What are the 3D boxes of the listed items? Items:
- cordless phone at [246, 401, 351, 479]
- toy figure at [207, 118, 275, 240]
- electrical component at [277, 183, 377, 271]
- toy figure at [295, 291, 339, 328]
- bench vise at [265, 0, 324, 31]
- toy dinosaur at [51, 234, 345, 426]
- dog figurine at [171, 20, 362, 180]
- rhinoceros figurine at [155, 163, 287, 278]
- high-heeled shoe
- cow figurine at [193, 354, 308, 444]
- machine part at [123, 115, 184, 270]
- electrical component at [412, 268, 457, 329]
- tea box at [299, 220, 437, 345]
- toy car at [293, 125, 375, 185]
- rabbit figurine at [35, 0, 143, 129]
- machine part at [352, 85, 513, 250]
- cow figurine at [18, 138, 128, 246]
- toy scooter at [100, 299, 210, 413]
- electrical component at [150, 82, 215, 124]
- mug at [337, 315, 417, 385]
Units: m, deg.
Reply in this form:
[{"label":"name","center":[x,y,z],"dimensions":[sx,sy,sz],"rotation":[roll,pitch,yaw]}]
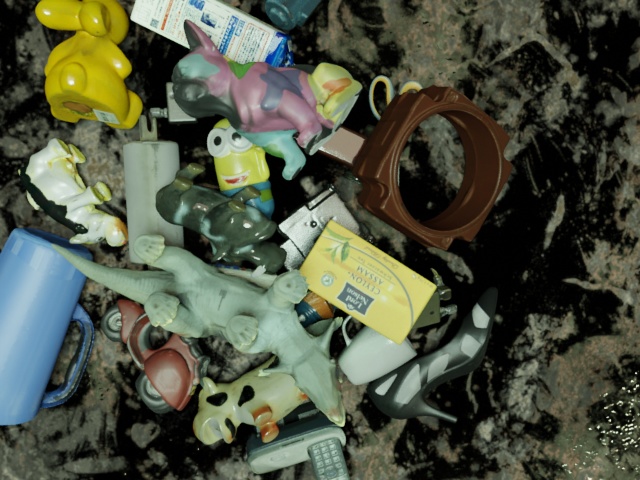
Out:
[{"label":"cordless phone","center":[-0.023,0.350,0.808],"dimensions":[0.147,0.089,0.184],"rotation":[-16,99,-6]},{"label":"toy figure","center":[-0.112,-0.086,0.773],"dimensions":[0.082,0.089,0.180],"rotation":[-16,104,-13]},{"label":"electrical component","center":[-0.002,-0.002,0.802],"dimensions":[0.134,0.058,0.115],"rotation":[-40,95,-4]},{"label":"toy figure","center":[0.020,0.088,0.807],"dimensions":[0.154,0.058,0.064],"rotation":[-24,130,-5]},{"label":"bench vise","center":[-0.041,-0.421,0.746],"dimensions":[0.240,0.129,0.223],"rotation":[38,86,-12]},{"label":"toy dinosaur","center":[-0.129,0.091,0.698],"dimensions":[0.405,0.192,0.131],"rotation":[22,67,13]},{"label":"dog figurine","center":[-0.078,-0.198,0.690],"dimensions":[0.219,0.108,0.191],"rotation":[39,61,0]},{"label":"rhinoceros figurine","center":[-0.127,-0.019,0.710],"dimensions":[0.190,0.073,0.112],"rotation":[30,115,-10]},{"label":"high-heeled shoe","center":[0.179,0.168,0.842],"dimensions":[0.145,0.086,0.248],"rotation":[19,71,22]},{"label":"cow figurine","center":[-0.095,0.222,0.779],"dimensions":[0.195,0.127,0.085],"rotation":[-31,130,-19]},{"label":"machine part","center":[-0.234,-0.052,0.761],"dimensions":[0.079,0.079,0.243],"rotation":[-4,94,-7]},{"label":"electrical component","center":[0.158,0.092,0.835],"dimensions":[0.102,0.045,0.078],"rotation":[-18,124,-3]},{"label":"tea box","center":[0.060,0.056,0.738],"dimensions":[0.170,0.068,0.098],"rotation":[31,88,0]},{"label":"toy car","center":[0.006,-0.153,0.796],"dimensions":[0.202,0.053,0.089],"rotation":[22,97,-8]},{"label":"rabbit figurine","center":[-0.310,-0.255,0.717],"dimensions":[0.122,0.162,0.173],"rotation":[9,74,4]},{"label":"machine part","center":[0.165,-0.102,0.776],"dimensions":[0.201,0.087,0.201],"rotation":[30,89,-26]},{"label":"cow figurine","center":[-0.346,-0.048,0.752],"dimensions":[0.098,0.068,0.167],"rotation":[-33,93,1]},{"label":"toy scooter","center":[-0.217,0.144,0.768],"dimensions":[0.135,0.075,0.184],"rotation":[-35,77,-5]},{"label":"electrical component","center":[-0.202,-0.202,0.784],"dimensions":[0.094,0.021,0.063],"rotation":[-5,94,-6]},{"label":"mug","center":[0.073,0.160,0.810],"dimensions":[0.107,0.081,0.109],"rotation":[-39,97,3]}]
